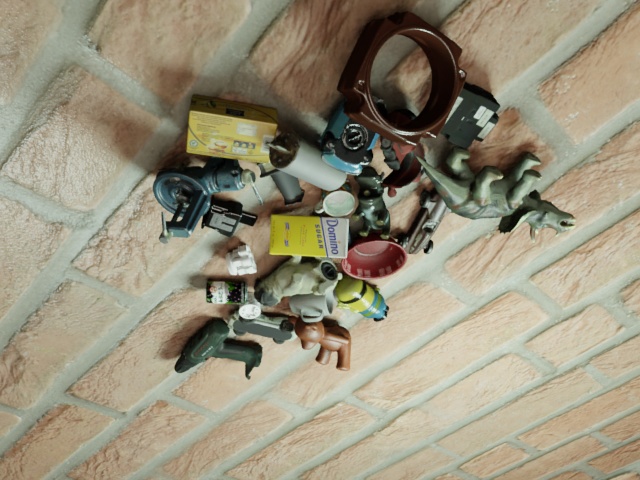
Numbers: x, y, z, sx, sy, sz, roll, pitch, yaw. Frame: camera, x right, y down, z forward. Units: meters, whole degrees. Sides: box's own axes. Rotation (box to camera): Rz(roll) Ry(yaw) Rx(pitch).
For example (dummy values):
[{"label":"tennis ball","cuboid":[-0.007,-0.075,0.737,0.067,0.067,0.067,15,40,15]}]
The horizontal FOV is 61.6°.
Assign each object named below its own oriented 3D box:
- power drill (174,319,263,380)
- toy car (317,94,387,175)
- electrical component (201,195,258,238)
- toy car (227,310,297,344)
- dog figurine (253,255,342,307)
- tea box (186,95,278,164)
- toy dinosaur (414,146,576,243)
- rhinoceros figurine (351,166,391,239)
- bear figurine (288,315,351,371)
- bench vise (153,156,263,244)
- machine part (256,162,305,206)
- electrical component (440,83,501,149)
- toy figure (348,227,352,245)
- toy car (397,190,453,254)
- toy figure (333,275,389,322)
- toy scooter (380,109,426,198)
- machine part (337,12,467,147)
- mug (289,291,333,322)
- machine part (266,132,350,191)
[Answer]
[{"label":"power drill","cuboid":[-0.281,0.327,1.531,0.207,0.086,0.232,26,121,-17]},{"label":"toy car","cuboid":[0.057,-0.218,1.062,0.109,0.103,0.161,17,103,-23]},{"label":"electrical component","cuboid":[-0.204,-0.047,1.223,0.119,0.048,0.074,21,126,-21]},{"label":"toy car","cuboid":[-0.155,0.235,1.472,0.202,0.056,0.073,16,134,-18]},{"label":"dog figurine","cuboid":[-0.059,0.113,1.360,0.172,0.121,0.190,24,139,-22]},{"label":"tea box","cuboid":[-0.174,-0.217,1.063,0.170,0.068,0.098,9,129,-12]},{"label":"toy dinosaur","cuboid":[0.362,-0.098,1.183,0.405,0.131,0.192,7,128,-12]},{"label":"rhinoceros figurine","cuboid":[0.120,-0.082,1.190,0.073,0.112,0.190,9,150,23]},{"label":"bear figurine","cuboid":[-0.002,0.274,1.455,0.120,0.132,0.195,6,170,41]},{"label":"bench vise","cuboid":[-0.245,-0.082,1.074,0.224,0.241,0.128,7,136,9]},{"label":"machine part","cuboid":[-0.080,-0.135,1.167,0.084,0.039,0.138,-26,127,6]},{"label":"electrical component","cuboid":[0.294,-0.253,1.089,0.134,0.058,0.115,20,128,-22]},{"label":"toy figure","cuboid":[-0.003,-0.002,1.276,0.155,0.064,0.057,-6,166,4]},{"label":"toy car","cuboid":[0.255,-0.034,1.282,0.089,0.053,0.202,10,128,-18]},{"label":"toy figure","cuboid":[0.113,0.150,1.409,0.180,0.082,0.089,34,124,-28]},{"label":"toy scooter","cuboid":[0.163,-0.166,1.100,0.075,0.135,0.183,14,147,37]},{"label":"machine part","cuboid":[0.150,-0.286,0.970,0.201,0.087,0.201,24,96,-24]},{"label":"mug","cuboid":[-0.026,0.168,1.398,0.107,0.109,0.080,-6,139,17]},{"label":"machine part","cuboid":[-0.021,-0.156,1.089,0.079,0.079,0.243,-38,150,25]}]
